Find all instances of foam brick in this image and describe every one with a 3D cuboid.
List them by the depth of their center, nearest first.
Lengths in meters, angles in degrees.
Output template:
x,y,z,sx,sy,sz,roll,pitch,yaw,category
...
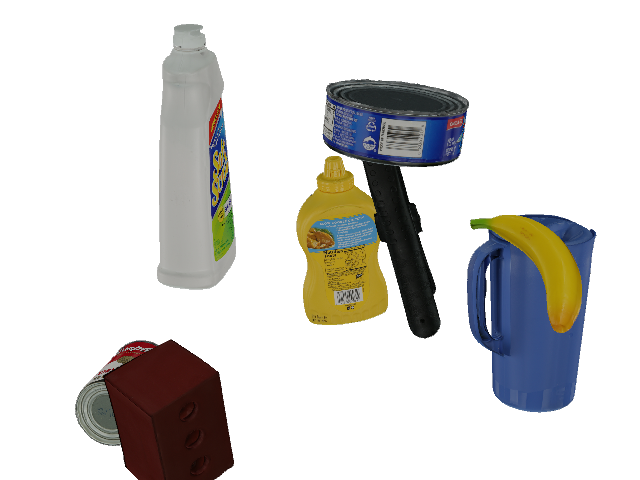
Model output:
x,y,z,sx,sy,sz,roll,pitch,yaw,category
-0.092,0.111,0.658,0.052,0.078,0.051,-30,39,-32,foam brick

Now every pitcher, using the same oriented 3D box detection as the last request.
x,y,z,sx,sy,sz,roll,pitch,yaw,category
0.272,0.096,1.382,0.149,0.243,0.144,5,19,16,pitcher

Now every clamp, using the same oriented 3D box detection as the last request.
x,y,z,sx,sy,sz,roll,pitch,yaw,category
0.065,-0.006,0.864,0.039,0.171,0.120,-20,20,3,clamp

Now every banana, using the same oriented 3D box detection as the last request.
x,y,z,sx,sy,sz,roll,pitch,yaw,category
0.230,0.025,1.116,0.069,0.037,0.198,-30,38,-1,banana

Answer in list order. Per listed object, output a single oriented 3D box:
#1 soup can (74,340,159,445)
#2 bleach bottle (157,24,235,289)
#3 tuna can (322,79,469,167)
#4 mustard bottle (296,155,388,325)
x,y,z,sx,sy,sz,roll,pitch,yaw,category
-0.186,0.146,1.028,0.068,0.068,0.102,0,16,11,soup can
-0.127,-0.085,1.056,0.068,0.251,0.102,5,25,12,bleach bottle
0.044,-0.071,0.641,0.086,0.034,0.086,5,20,-2,tuna can
0.022,-0.002,1.198,0.096,0.192,0.058,-8,24,-6,mustard bottle
